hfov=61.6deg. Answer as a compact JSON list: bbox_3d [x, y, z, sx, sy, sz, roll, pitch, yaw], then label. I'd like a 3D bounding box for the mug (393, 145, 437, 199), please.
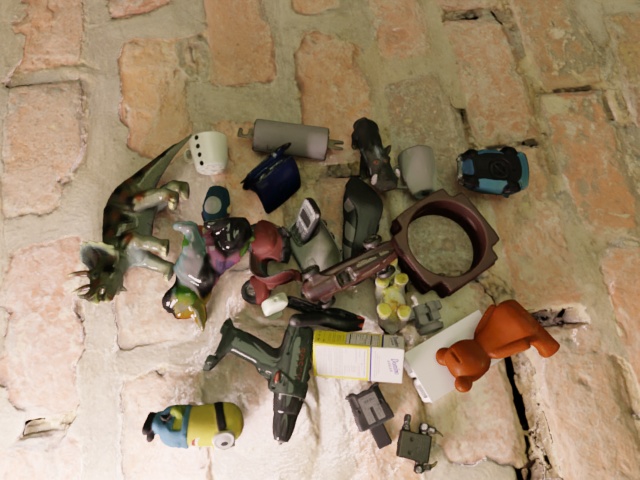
[{"bbox_3d":[0.214,-0.146,1.216,0.110,0.080,0.107,-18,64,18],"label":"mug"}]

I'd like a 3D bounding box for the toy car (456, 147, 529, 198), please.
[{"bbox_3d":[0.382,-0.145,1.217,0.162,0.103,0.109,0,73,0],"label":"toy car"}]

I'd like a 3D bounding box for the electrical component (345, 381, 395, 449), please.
[{"bbox_3d":[0.104,0.347,1.053,0.075,0.047,0.119,-18,72,-10],"label":"electrical component"}]

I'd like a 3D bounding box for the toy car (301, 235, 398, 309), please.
[{"bbox_3d":[0.060,0.063,1.062,0.202,0.053,0.089,-25,105,-1],"label":"toy car"}]

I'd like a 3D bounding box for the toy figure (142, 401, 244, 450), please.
[{"bbox_3d":[-0.234,0.345,1.009,0.180,0.082,0.089,5,73,0],"label":"toy figure"}]

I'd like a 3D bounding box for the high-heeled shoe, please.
[{"bbox_3d":[0.079,-0.021,1.186,0.086,0.145,0.249,10,40,-15],"label":"high-heeled shoe"}]

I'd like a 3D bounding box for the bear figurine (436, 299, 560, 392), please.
[{"bbox_3d":[0.334,0.210,1.030,0.196,0.131,0.120,-48,35,8],"label":"bear figurine"}]

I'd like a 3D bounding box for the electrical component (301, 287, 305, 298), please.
[{"bbox_3d":[0.006,0.101,1.121,0.094,0.063,0.021,-9,72,-9],"label":"electrical component"}]

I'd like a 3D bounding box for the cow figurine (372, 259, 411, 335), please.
[{"bbox_3d":[0.147,0.112,1.124,0.068,0.098,0.167,0,52,1],"label":"cow figurine"}]

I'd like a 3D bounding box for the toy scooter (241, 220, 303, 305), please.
[{"bbox_3d":[-0.094,0.043,1.111,0.135,0.075,0.184,-5,73,28],"label":"toy scooter"}]

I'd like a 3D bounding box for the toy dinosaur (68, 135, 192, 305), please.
[{"bbox_3d":[-0.386,-0.043,1.112,0.192,0.131,0.405,8,67,-3],"label":"toy dinosaur"}]

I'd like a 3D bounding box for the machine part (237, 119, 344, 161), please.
[{"bbox_3d":[-0.066,-0.228,1.224,0.243,0.079,0.079,7,70,-3],"label":"machine part"}]

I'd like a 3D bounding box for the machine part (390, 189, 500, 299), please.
[{"bbox_3d":[0.264,0.009,1.164,0.201,0.087,0.201,-33,76,-13],"label":"machine part"}]

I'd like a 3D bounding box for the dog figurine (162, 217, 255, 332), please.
[{"bbox_3d":[-0.220,0.067,1.071,0.192,0.108,0.219,-5,93,-13],"label":"dog figurine"}]

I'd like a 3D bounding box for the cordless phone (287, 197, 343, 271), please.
[{"bbox_3d":[-0.002,-0.002,1.094,0.089,0.184,0.146,-24,74,-17],"label":"cordless phone"}]

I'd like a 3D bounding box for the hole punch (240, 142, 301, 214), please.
[{"bbox_3d":[-0.101,-0.130,1.172,0.142,0.116,0.092,-39,86,-15],"label":"hole punch"}]

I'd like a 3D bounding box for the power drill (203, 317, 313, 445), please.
[{"bbox_3d":[-0.119,0.254,1.050,0.207,0.086,0.232,18,69,6],"label":"power drill"}]

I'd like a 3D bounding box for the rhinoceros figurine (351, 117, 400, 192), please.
[{"bbox_3d":[0.127,-0.189,1.209,0.073,0.112,0.190,-11,64,-11],"label":"rhinoceros figurine"}]

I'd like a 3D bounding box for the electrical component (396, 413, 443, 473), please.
[{"bbox_3d":[0.191,0.398,1.042,0.078,0.045,0.102,19,70,1],"label":"electrical component"}]

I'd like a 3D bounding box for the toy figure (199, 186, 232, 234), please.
[{"bbox_3d":[-0.230,-0.039,1.158,0.064,0.057,0.154,-8,68,34],"label":"toy figure"}]
